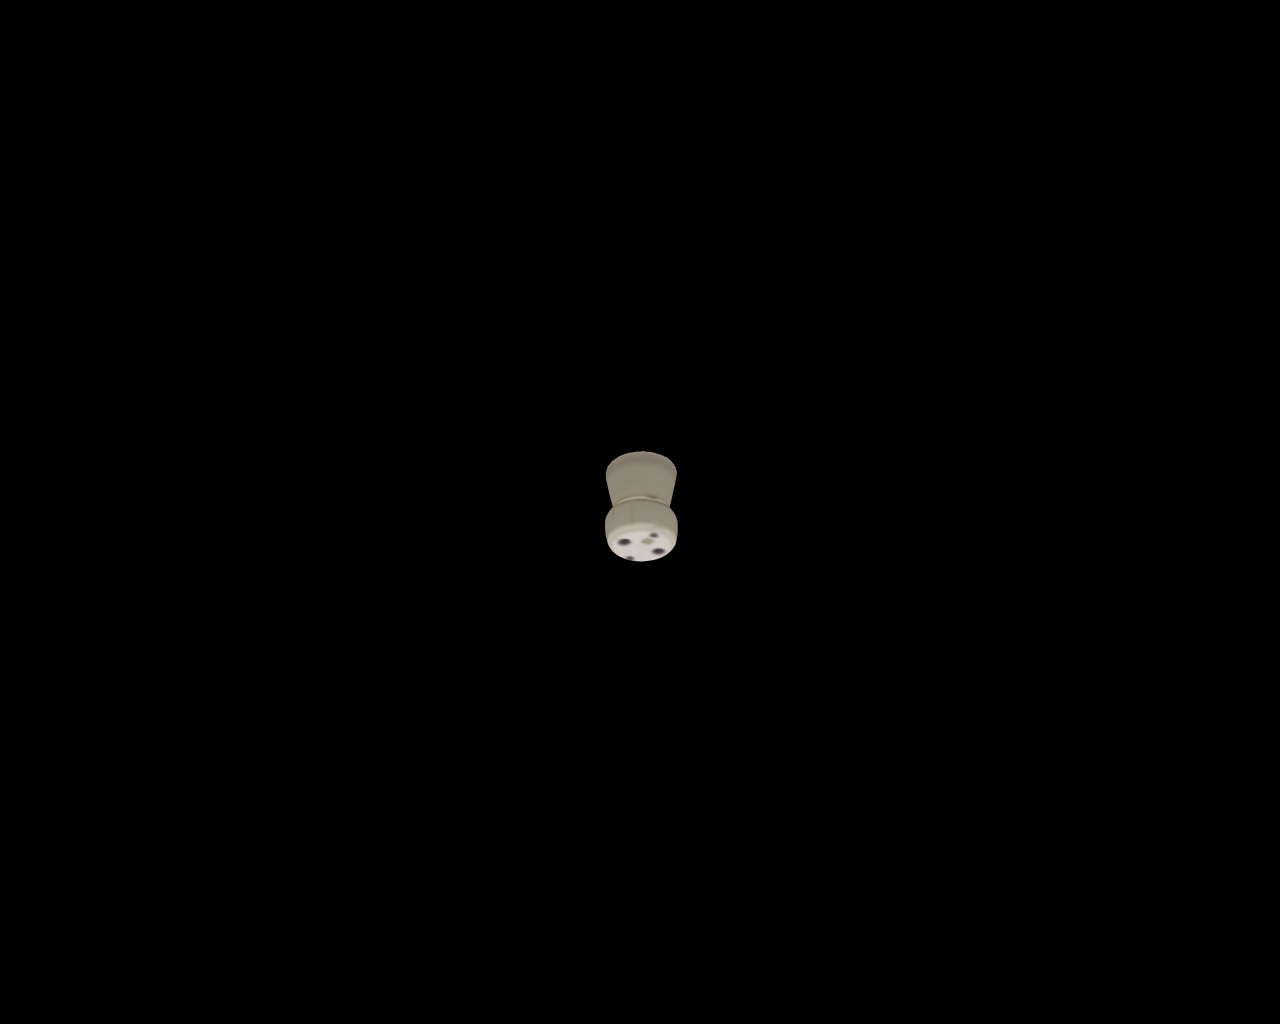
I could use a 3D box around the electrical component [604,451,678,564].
[{"bbox_3d":[0.001,-0.003,0.650,0.045,0.055,0.044,0,-32,0],"label":"electrical component"}]
